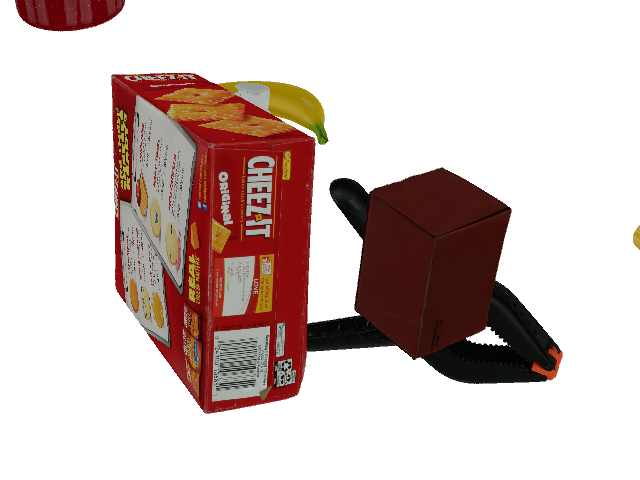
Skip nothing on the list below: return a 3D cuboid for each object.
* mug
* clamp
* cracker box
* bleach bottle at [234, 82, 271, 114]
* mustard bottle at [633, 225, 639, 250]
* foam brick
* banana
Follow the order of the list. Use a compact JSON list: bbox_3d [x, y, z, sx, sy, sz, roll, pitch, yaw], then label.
[{"bbox_3d":[-0.201,-0.207,0.788,0.117,0.081,0.093,0,37,1],"label":"mug"},{"bbox_3d":[0.080,0.045,0.798,0.210,0.165,0.036,17,37,14],"label":"clamp"},{"bbox_3d":[-0.077,-0.011,0.693,0.072,0.164,0.214,-5,20,-24],"label":"cracker box"},{"bbox_3d":[-0.058,-0.012,0.939,0.102,0.251,0.068,0,21,-11],"label":"bleach bottle"},{"bbox_3d":[0.264,0.034,0.647,0.096,0.058,0.192,-20,33,-22],"label":"mustard bottle"},{"bbox_3d":[0.056,0.011,0.546,0.052,0.078,0.051,-18,41,-32],"label":"foam brick"},{"bbox_3d":[-0.077,-0.149,1.179,0.198,0.037,0.069,8,43,18],"label":"banana"}]
